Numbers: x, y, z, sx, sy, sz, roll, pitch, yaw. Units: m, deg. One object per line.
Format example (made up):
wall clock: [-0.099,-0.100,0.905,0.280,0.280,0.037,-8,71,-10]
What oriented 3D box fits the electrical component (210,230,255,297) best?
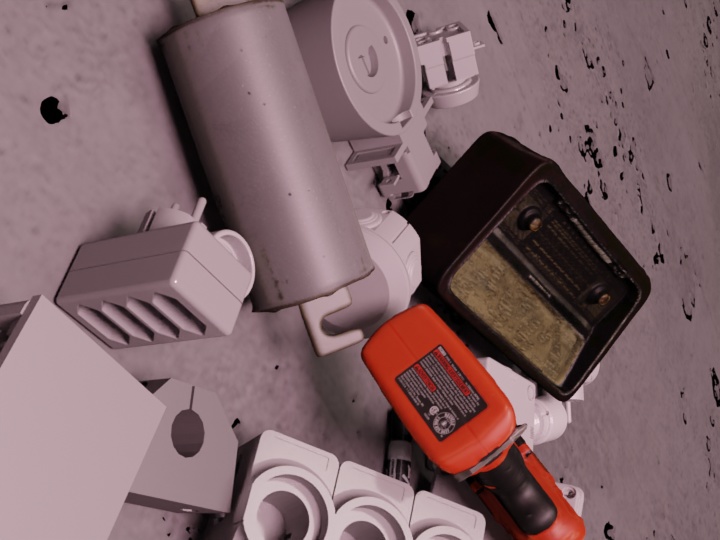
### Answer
electrical component: [-0.088,0.000,0.598,0.040,0.046,0.040,18,68,-53]

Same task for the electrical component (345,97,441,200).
electrical component: [0.027,-0.091,0.794,0.063,0.042,0.081,63,38,-31]

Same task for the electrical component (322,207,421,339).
electrical component: [0.000,0.000,0.700,0.051,0.080,0.080,-49,123,-55]

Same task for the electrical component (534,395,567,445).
electrical component: [0.147,0.130,0.922,0.078,0.040,0.040,2,82,-56]

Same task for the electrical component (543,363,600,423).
electrical component: [0.185,0.100,0.982,0.077,0.043,0.079,18,68,-53]

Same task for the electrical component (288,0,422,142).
electrical component: [-0.012,-0.138,0.730,0.108,0.060,0.108,18,68,-53]

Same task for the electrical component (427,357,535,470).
electrical component: [0.098,0.120,0.845,0.100,0.048,0.099,31,58,-49]

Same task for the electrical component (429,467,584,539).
electrical component: [0.097,0.202,0.763,0.056,0.109,0.108,76,27,-50]

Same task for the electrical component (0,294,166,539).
electrical component: [-0.159,0.098,0.457,0.089,0.062,0.150,51,44,-37]

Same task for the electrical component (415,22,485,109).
electrical component: [0.069,-0.162,0.861,0.048,0.066,0.055,-110,-177,-64]

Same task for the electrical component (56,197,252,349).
electrical component: [-0.099,-0.006,0.550,0.047,0.083,0.075,48,46,-39]

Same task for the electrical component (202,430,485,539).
electrical component: [-0.008,0.161,0.609,0.150,0.062,0.089,25,58,-19]
